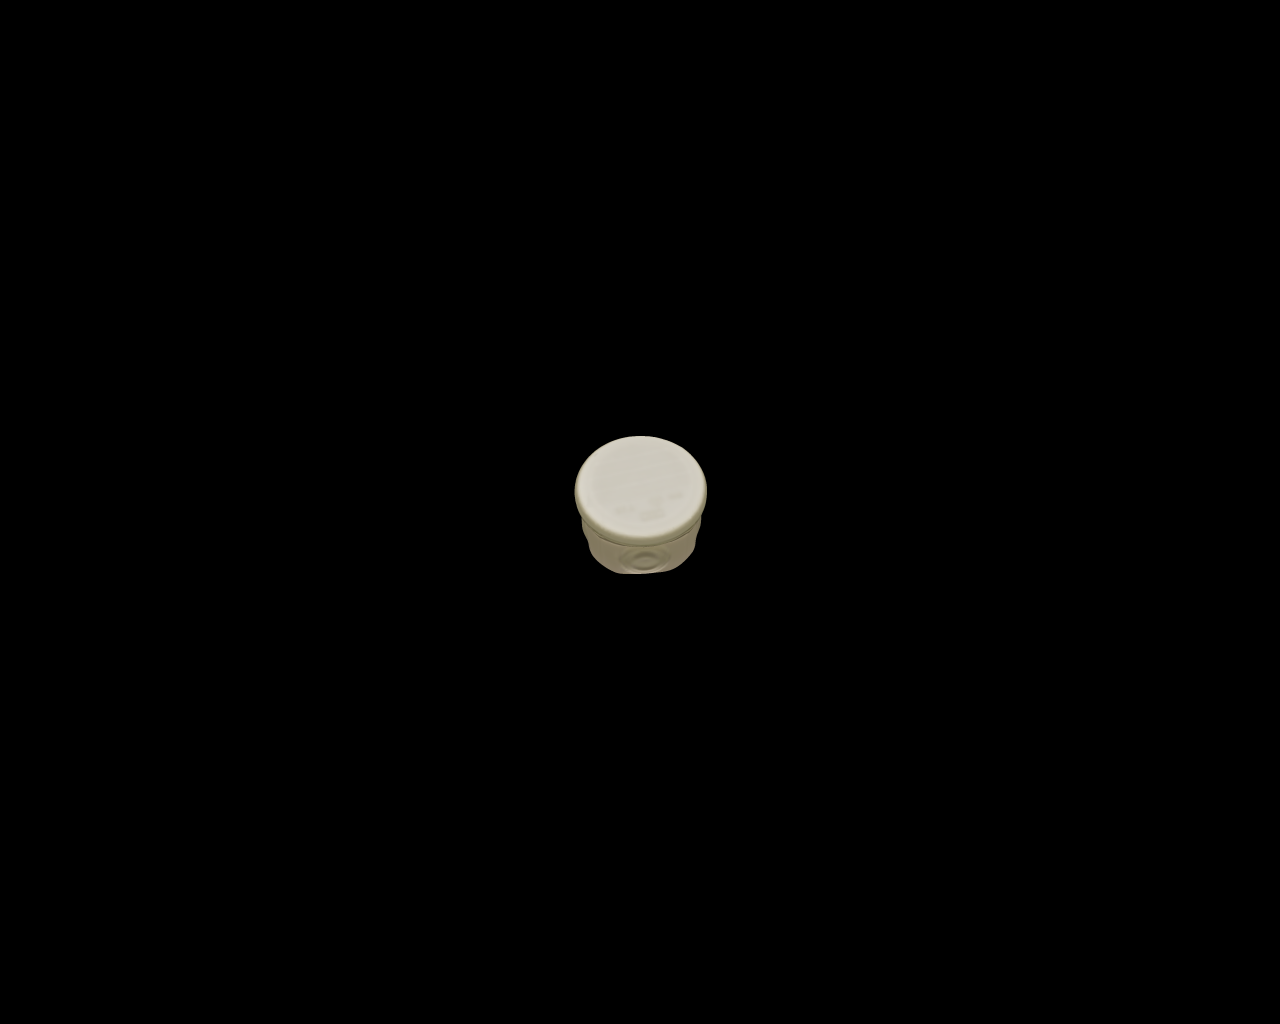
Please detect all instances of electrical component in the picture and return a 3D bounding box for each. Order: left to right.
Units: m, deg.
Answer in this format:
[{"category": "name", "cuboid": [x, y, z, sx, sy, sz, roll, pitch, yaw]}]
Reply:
[{"category": "electrical component", "cuboid": [0.001, -0.003, 0.650, 0.080, 0.080, 0.050, 0, -36, 0]}]
